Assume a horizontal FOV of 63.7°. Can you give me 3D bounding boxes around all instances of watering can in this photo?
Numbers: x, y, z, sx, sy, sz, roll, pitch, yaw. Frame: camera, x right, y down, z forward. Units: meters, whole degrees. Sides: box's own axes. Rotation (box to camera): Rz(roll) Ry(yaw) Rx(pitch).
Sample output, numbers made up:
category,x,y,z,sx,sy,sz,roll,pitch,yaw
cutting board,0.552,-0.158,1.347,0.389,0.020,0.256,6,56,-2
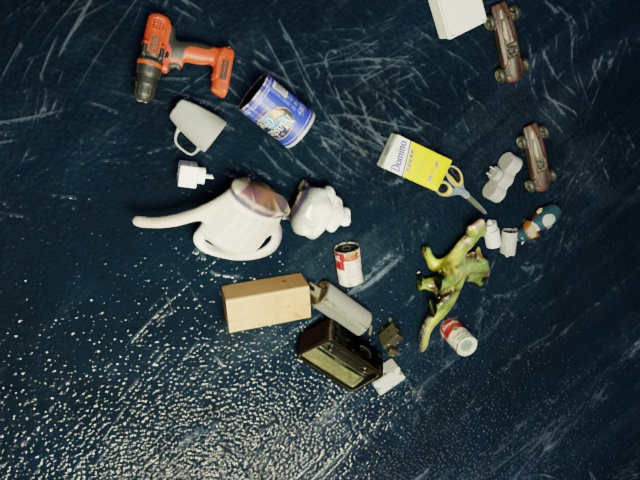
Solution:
category,x,y,z,sx,sy,sz,roll,pitch,yaw
watering can,-0.217,-0.049,1.164,0.345,0.106,0.221,20,123,-38

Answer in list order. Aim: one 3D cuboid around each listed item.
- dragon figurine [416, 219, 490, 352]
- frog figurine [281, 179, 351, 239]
category,x,y,z,sx,sy,sz,roll,pitch,yaw
dragon figurine,0.394,0.122,1.462,0.244,0.124,0.402,-10,120,-24
frog figurine,0.004,-0.063,1.254,0.159,0.122,0.138,26,80,-13
